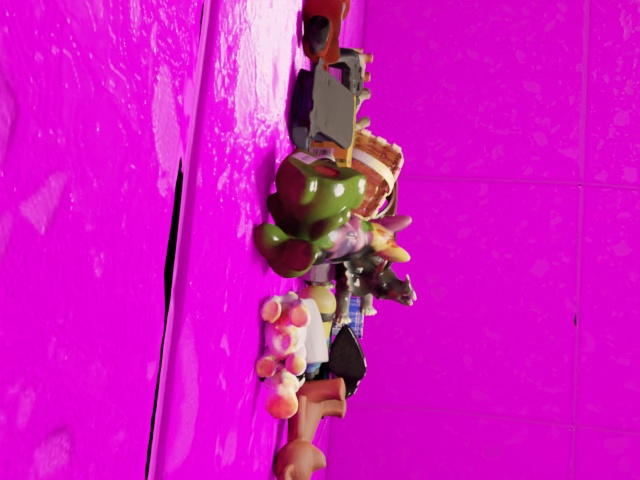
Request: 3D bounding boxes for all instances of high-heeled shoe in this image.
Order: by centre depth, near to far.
[{"bbox_3d":[0.060,0.271,1.228,0.145,0.086,0.248,-82,176,-66],"label":"high-heeled shoe"}]

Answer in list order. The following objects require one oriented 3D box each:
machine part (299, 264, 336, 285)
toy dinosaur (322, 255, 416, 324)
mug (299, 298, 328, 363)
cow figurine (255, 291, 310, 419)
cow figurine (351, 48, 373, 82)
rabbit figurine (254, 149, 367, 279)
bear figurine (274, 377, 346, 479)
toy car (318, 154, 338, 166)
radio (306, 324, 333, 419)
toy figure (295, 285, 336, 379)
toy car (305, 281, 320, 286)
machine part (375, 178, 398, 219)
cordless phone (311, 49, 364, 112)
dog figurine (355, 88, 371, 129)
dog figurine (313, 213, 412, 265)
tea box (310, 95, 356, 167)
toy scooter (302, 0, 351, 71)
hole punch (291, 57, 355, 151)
[{"bbox_3d":[-0.002,-0.003,1.092,0.079,0.079,0.243,-62,157,-77],"label":"machine part"},{"bbox_3d":[0.064,0.056,1.212,0.405,0.131,0.192,-133,-135,-63],"label":"toy dinosaur"},{"bbox_3d":[-0.034,0.153,0.897,0.109,0.081,0.107,149,-61,-67],"label":"mug"},{"bbox_3d":[-0.052,0.160,0.761,0.098,0.068,0.167,-94,-171,-86],"label":"cow figurine"},{"bbox_3d":[0.056,-0.410,1.268,0.195,0.127,0.085,-106,-164,-62],"label":"cow figurine"},{"bbox_3d":[-0.020,-0.015,0.713,0.159,0.121,0.170,-65,174,-66],"label":"rabbit figurine"},{"bbox_3d":[-0.016,0.364,0.994,0.120,0.132,0.196,85,5,-46],"label":"bear figurine"},{"bbox_3d":[-0.017,-0.058,0.861,0.073,0.056,0.202,89,20,-49],"label":"toy car"},{"bbox_3d":[-0.013,0.291,1.253,0.131,0.073,0.229,-61,153,-75],"label":"radio"},{"bbox_3d":[-0.016,0.173,1.021,0.082,0.089,0.180,-99,-170,-79],"label":"toy figure"},{"bbox_3d":[-0.018,0.148,1.173,0.202,0.053,0.089,-83,172,-74],"label":"toy car"},{"bbox_3d":[0.089,-0.095,1.320,0.087,0.201,0.201,82,14,-57],"label":"machine part"},{"bbox_3d":[0.057,-0.330,1.112,0.184,0.089,0.146,-49,149,-47],"label":"cordless phone"},{"bbox_3d":[0.038,-0.284,1.299,0.190,0.121,0.172,-55,149,-52],"label":"dog figurine"},{"bbox_3d":[0.058,-0.006,0.975,0.191,0.219,0.108,27,64,-85],"label":"dog figurine"},{"bbox_3d":[0.013,-0.189,0.989,0.068,0.098,0.170,85,12,-54],"label":"tea box"},{"bbox_3d":[0.010,-0.368,0.932,0.135,0.075,0.184,83,16,-63],"label":"toy scooter"},{"bbox_3d":[-0.011,-0.207,0.874,0.115,0.092,0.142,29,64,-51],"label":"hole punch"}]
